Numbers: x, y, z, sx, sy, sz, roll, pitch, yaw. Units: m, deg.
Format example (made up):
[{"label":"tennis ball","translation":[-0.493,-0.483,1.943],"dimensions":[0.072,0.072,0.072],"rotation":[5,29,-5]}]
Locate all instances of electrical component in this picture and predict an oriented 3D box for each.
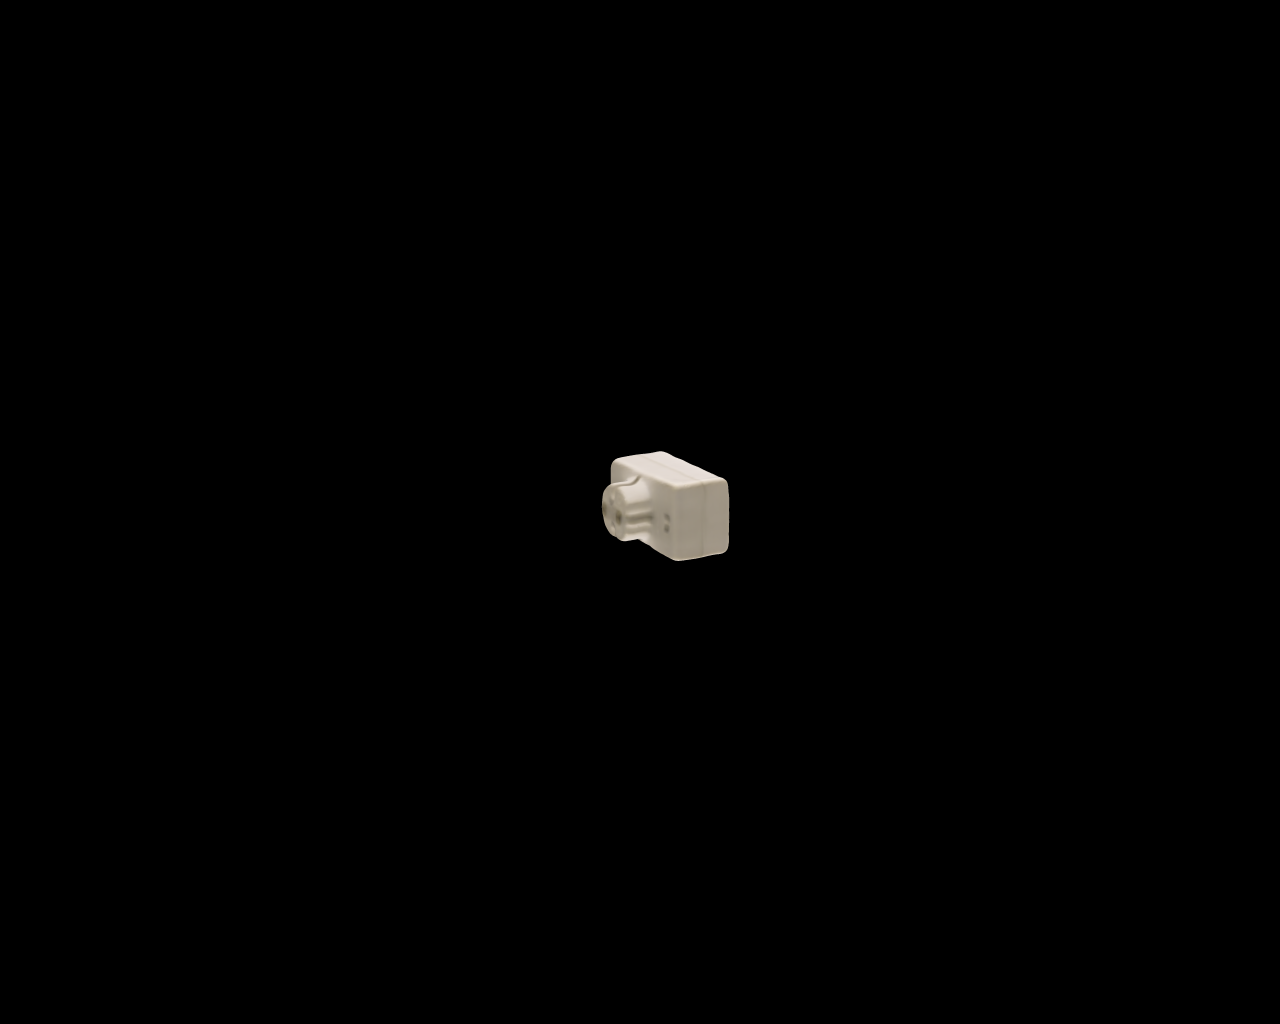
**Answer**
[{"label":"electrical component","translation":[0.001,-0.003,0.650],"dimensions":[0.076,0.047,0.083],"rotation":[-8,18,-26]}]
